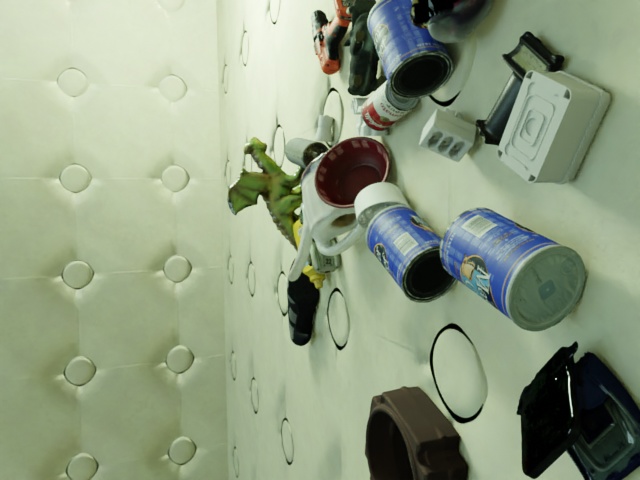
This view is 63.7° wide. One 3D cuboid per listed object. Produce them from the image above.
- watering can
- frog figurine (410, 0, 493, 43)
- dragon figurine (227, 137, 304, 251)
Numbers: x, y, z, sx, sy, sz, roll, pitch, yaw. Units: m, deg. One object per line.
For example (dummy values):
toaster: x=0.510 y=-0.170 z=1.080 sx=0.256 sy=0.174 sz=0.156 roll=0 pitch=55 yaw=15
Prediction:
watering can: x=0.004 y=-0.059 z=1.177 sx=0.342 sy=0.104 sz=0.229 roll=-39 pitch=53 yaw=41
frog figurine: x=0.190 y=-0.353 z=0.742 sx=0.161 sy=0.122 sz=0.136 roll=-41 pitch=-53 yaw=-69
dragon figurine: x=-0.144 y=-0.105 z=1.447 sx=0.120 sy=0.243 sz=0.416 roll=144 pitch=124 yaw=-61
